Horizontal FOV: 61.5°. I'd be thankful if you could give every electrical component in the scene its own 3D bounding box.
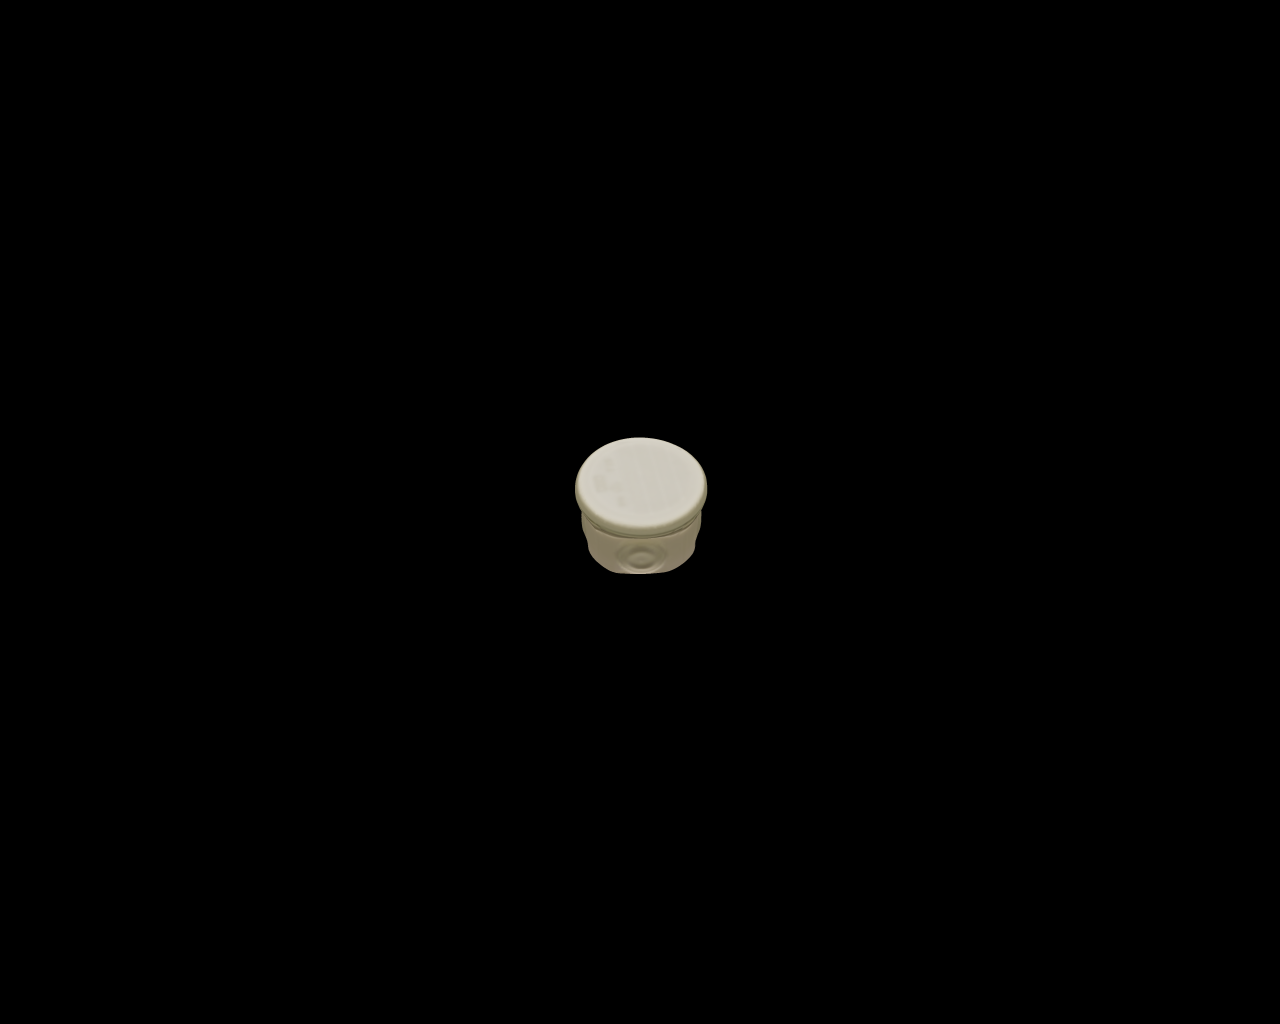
[{"bbox_3d":[0.001,-0.003,0.650,0.080,0.080,0.050,0,-43,0],"label":"electrical component"}]
